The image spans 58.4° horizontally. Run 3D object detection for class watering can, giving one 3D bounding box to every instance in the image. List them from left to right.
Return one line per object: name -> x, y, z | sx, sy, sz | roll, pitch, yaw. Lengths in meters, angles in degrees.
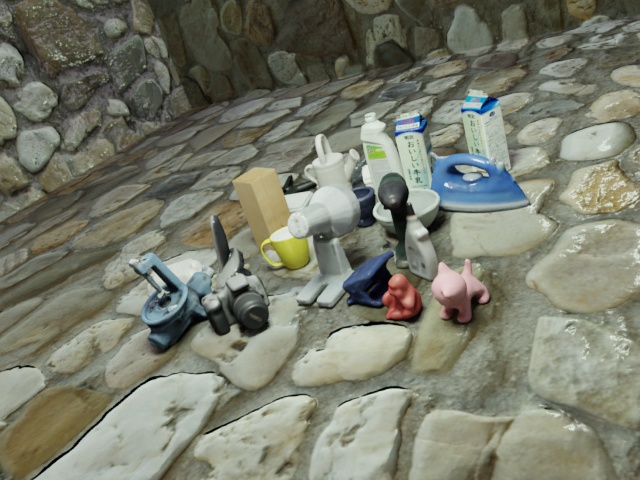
watering can -> 0.035, -0.232, 1.744 | 0.173, 0.194, 0.101 | -18, 26, 1

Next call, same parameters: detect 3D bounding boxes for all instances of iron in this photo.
iron -> 0.384, -0.154, 1.415 | 0.257, 0.142, 0.119 | 6, 35, 42

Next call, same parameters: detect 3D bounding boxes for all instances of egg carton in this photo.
egg carton -> -0.371, 0.107, 1.485 | 0.150, 0.069, 0.107 | -18, 25, 2

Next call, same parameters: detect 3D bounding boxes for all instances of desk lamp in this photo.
desk lamp -> 0.012, 0.005, 1.264 | 0.117, 0.214, 0.204 | 0, 31, 34

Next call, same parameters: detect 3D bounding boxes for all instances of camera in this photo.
camera -> -0.177, 0.141, 1.248 | 0.143, 0.101, 0.136 | -25, 26, -14

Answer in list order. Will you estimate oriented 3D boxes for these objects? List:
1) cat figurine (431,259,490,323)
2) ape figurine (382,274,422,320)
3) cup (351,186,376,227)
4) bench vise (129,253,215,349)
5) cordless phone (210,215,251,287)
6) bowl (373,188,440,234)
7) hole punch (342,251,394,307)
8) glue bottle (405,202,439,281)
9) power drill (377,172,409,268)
cat figurine -> 0.250, 0.086, 1.052 | 0.067, 0.118, 0.128 | 8, 36, 43
ape figurine -> 0.156, 0.107, 1.104 | 0.076, 0.092, 0.077 | -24, 26, -11
cup -> 0.098, -0.078, 1.509 | 0.118, 0.095, 0.091 | -23, 26, -9
bench vise -> -0.337, 0.106, 1.288 | 0.121, 0.220, 0.208 | -6, 28, 25
cordless phone -> -0.235, 0.041, 1.390 | 0.094, 0.185, 0.147 | -22, 26, -6
bowl -> 0.219, -0.059, 1.414 | 0.167, 0.075, 0.167 | -15, 26, 8
hole punch -> 0.103, 0.077, 1.201 | 0.100, 0.091, 0.109 | 5, 34, 41
glue bottle -> 0.204, -0.001, 1.192 | 0.037, 0.173, 0.077 | -29, 27, -21
power drill -> 0.178, -0.049, 1.265 | 0.075, 0.209, 0.229 | -14, 26, 9
